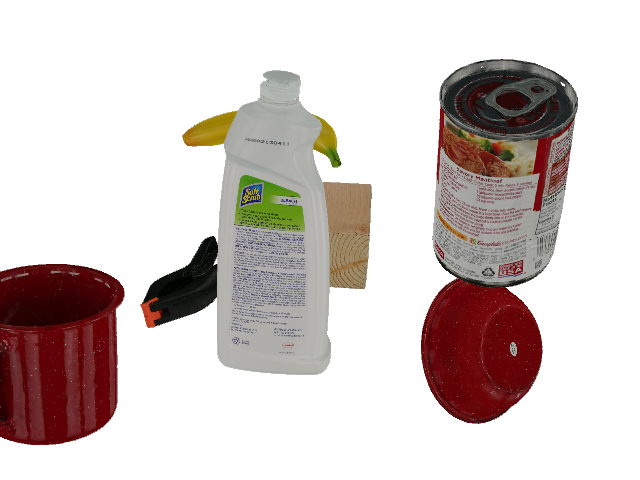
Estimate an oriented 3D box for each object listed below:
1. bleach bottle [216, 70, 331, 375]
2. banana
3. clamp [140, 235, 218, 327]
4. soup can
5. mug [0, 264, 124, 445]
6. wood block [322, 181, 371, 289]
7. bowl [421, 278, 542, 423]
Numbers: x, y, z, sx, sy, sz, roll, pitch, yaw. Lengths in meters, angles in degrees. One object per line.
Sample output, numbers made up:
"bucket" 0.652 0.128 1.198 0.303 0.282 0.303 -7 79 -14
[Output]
"bleach bottle" -0.032 -0.013 0.878 0.102 0.251 0.068 4 24 -2
"banana" -0.063 -0.129 1.257 0.198 0.037 0.069 8 40 17
"clamp" -0.119 0.041 1.152 0.120 0.039 0.171 -5 26 35
"soup can" 0.094 -0.034 0.559 0.068 0.102 0.068 -1 42 1
"mug" -0.169 0.073 0.633 0.093 0.081 0.117 12 23 22
"wood block" 0.031 -0.012 1.649 0.091 0.090 0.206 4 24 2
"bowl" 0.185 0.115 1.135 0.161 0.162 0.055 0 -4 -36
